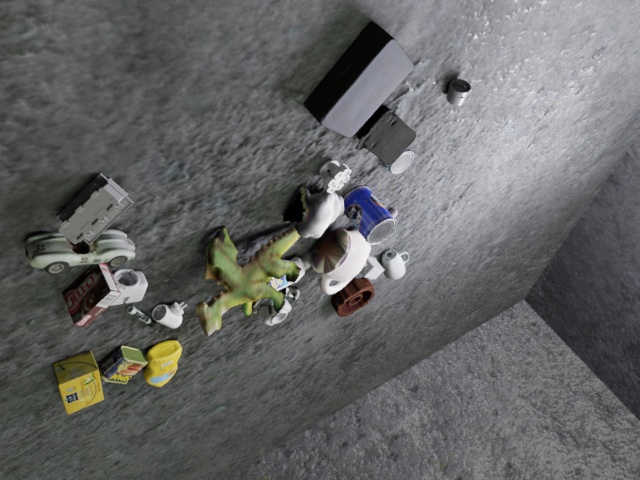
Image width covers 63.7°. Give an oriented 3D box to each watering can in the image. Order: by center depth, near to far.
[{"bbox_3d":[0.100,0.019,1.594,0.347,0.105,0.222,-55,147,3],"label":"watering can"}]

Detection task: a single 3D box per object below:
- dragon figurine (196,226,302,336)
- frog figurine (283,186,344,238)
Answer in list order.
[{"bbox_3d":[-0.178,0.056,1.298,0.239,0.122,0.416,40,66,-40],"label":"dragon figurine"},{"bbox_3d":[0.004,-0.068,1.351,0.159,0.124,0.136,8,108,-36],"label":"frog figurine"}]
